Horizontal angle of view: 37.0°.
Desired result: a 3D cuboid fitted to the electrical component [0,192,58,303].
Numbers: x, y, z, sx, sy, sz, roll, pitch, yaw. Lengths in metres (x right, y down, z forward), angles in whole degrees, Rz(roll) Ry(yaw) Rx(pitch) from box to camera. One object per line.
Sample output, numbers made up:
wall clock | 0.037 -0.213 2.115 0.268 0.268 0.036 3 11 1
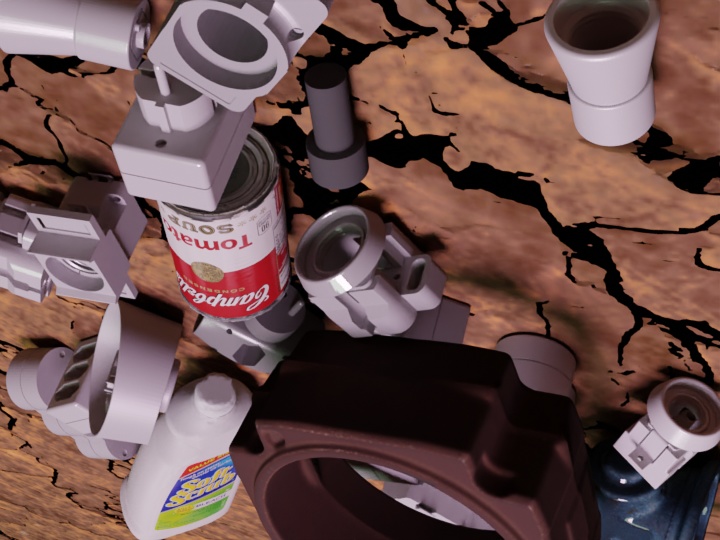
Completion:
electrical component | -0.224 -0.017 0.696 0.057 0.058 0.078 19 150 -7

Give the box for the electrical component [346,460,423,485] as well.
electrical component | 0.010 0.101 0.754 0.061 0.061 0.096 2 145 25

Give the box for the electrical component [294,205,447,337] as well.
electrical component | 0.000 0.000 0.605 0.078 0.058 0.057 -8 143 37

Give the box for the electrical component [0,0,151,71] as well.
electrical component | -0.132 -0.117 0.507 0.065 0.044 0.044 13 149 0

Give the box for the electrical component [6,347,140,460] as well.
electrical component | -0.225 0.114 0.908 0.074 0.052 0.138 -4 143 32

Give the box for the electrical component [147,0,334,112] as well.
electrical component | -0.048 -0.112 0.454 0.050 0.055 0.089 30 147 -18

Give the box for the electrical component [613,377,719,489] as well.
electrical component | 0.193 0.097 0.661 0.048 0.066 0.055 47 146 21

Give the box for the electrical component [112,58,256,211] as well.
electrical component | -0.086 -0.079 0.516 0.047 0.065 0.076 12 148 10

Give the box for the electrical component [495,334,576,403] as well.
electrical component | 0.109 0.108 0.701 0.052 0.073 0.138 8 147 17

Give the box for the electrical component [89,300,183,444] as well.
electrical component | -0.165 0.075 0.775 0.064 0.099 0.099 16 150 -10

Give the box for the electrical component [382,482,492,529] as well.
electrical component | 0.077 0.181 0.843 0.121 0.063 0.079 33 146 -23

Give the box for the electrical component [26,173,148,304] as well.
electrical component | -0.162 -0.020 0.652 0.042 0.063 0.081 8 148 15

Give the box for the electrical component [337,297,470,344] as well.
electrical component | 0.019 0.048 0.680 0.076 0.047 0.083 19 149 -2

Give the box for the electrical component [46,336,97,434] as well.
electrical component | -0.195 0.100 0.856 0.047 0.065 0.077 -17 134 44

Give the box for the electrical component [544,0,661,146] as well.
electrical component | 0.102 -0.082 0.440 0.044 0.044 0.065 5 151 21

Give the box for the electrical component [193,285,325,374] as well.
electrical component | -0.060 0.031 0.698 0.077 0.043 0.079 26 148 -12
